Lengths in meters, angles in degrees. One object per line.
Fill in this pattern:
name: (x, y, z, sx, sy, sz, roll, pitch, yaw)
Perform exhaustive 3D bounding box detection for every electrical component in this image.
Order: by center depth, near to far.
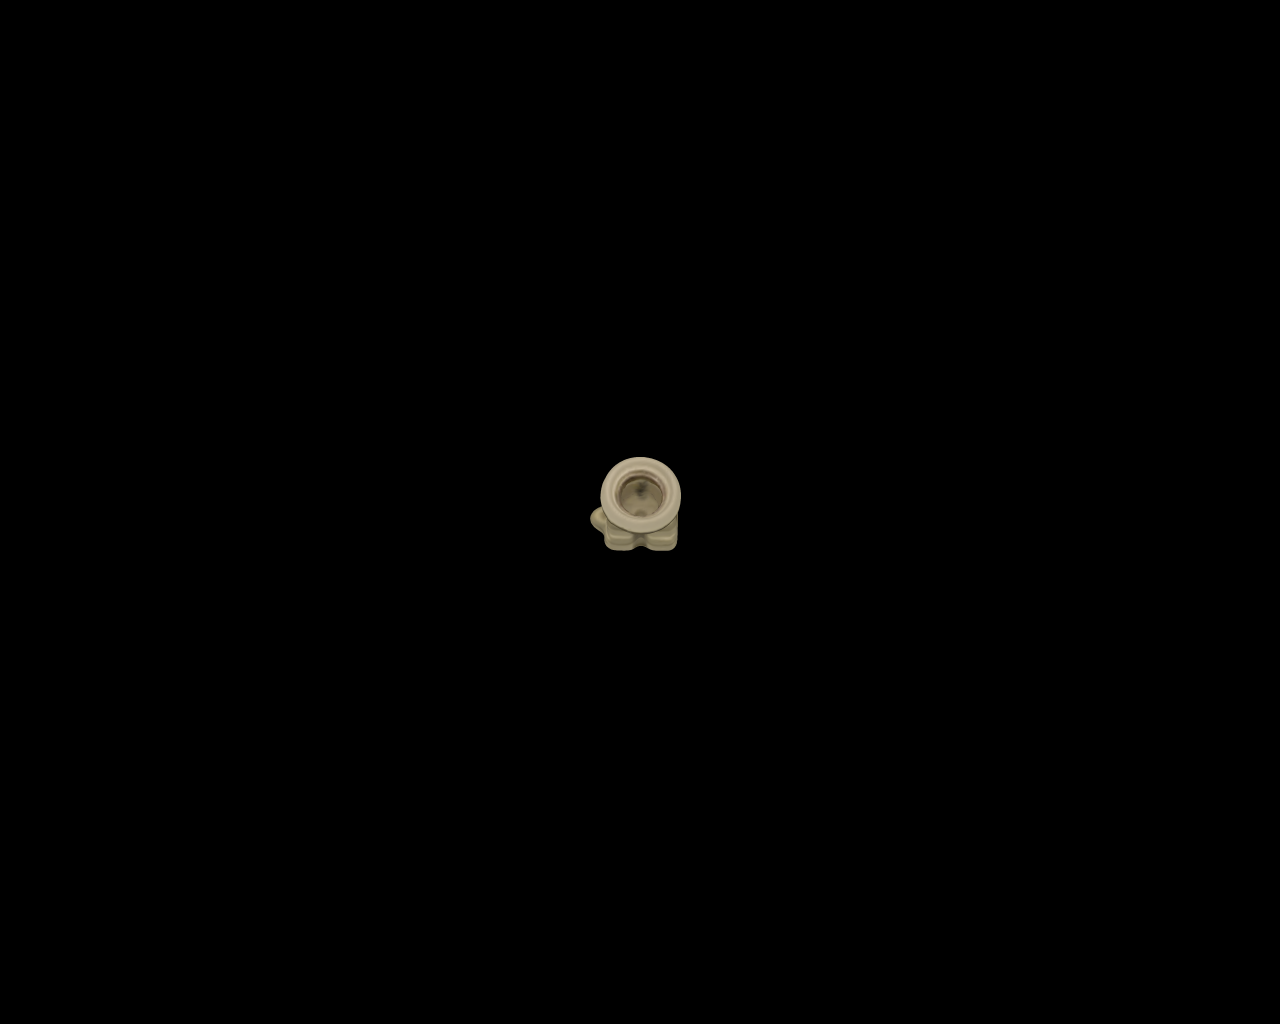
electrical component: (0.001, -0.003, 0.650, 0.066, 0.048, 0.055, 0, -21, 0)
